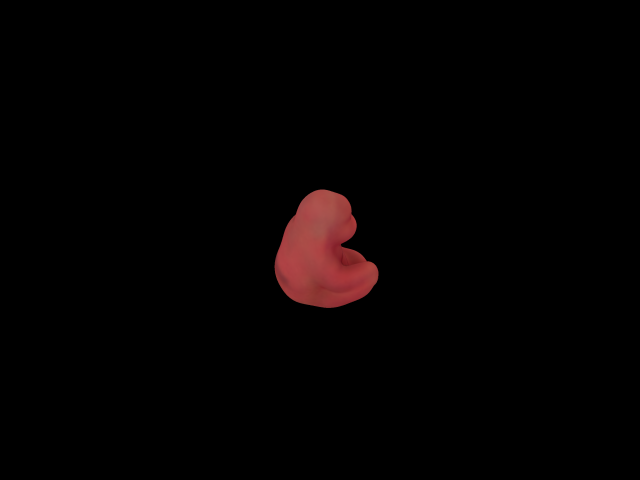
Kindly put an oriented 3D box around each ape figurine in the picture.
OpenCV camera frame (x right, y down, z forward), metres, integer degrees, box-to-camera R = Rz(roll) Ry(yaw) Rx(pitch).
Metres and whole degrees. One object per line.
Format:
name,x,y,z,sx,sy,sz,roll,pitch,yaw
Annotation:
ape figurine,0.004,0.001,0.400,0.076,0.092,0.077,-14,57,-9
